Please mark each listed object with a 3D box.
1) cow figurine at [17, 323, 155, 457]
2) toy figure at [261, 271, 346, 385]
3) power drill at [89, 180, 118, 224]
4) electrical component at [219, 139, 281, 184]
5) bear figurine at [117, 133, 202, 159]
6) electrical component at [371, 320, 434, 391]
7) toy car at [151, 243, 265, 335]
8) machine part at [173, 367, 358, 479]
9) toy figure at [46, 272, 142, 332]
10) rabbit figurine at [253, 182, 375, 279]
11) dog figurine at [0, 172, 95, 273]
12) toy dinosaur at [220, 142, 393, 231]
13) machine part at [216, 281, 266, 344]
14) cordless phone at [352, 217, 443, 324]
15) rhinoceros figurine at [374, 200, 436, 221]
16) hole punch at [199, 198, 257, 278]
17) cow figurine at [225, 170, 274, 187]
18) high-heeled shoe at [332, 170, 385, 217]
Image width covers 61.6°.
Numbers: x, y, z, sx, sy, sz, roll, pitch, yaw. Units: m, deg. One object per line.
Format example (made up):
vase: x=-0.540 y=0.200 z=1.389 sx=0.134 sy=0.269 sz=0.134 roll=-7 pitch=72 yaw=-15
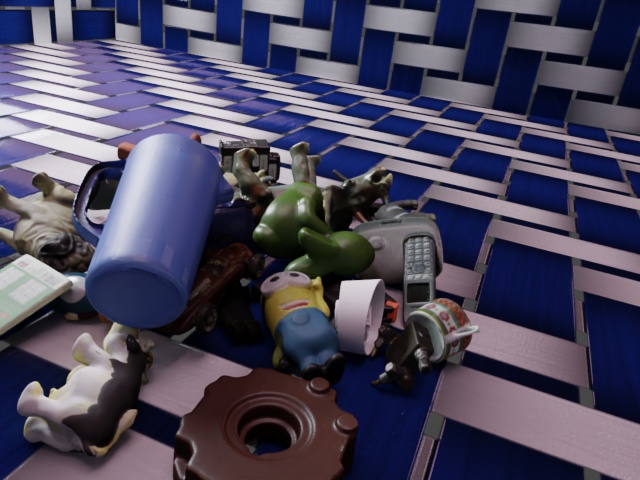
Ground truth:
cow figurine: x=-0.219 y=0.146 z=0.562 sx=0.098 sy=0.068 sz=0.167 roll=17 pitch=30 yaw=8
toy figure: x=-0.028 y=0.112 z=0.675 sx=0.082 sy=0.089 sz=0.180 roll=9 pitch=31 yaw=-31
power drill: x=-0.323 y=-0.056 z=0.928 sx=0.208 sy=0.085 sz=0.232 roll=20 pitch=20 yaw=37
electrical component: x=-0.153 y=-0.157 z=1.163 sx=0.134 sy=0.114 sz=0.058 roll=-1 pitch=30 yaw=-16
bear figurine: x=-0.320 y=-0.158 z=1.119 sx=0.132 sy=0.120 sz=0.196 roll=5 pitch=24 yaw=2
electrical component: x=0.099 y=0.141 z=0.665 sx=0.045 sy=0.078 sz=0.102 roll=28 pitch=28 yaw=-12
toy car: x=-0.147 y=0.057 z=0.707 sx=0.089 sy=0.053 sz=0.202 roll=13 pitch=28 yaw=17
machine part: x=-0.051 y=0.195 z=0.519 sx=0.179 sy=0.056 sz=0.179 roll=5 pitch=26 yaw=-2
toy figure: x=-0.284 y=0.079 z=0.700 sx=0.155 sy=0.064 sz=0.058 roll=8 pitch=2 yaw=11
rabbit figurine: x=-0.002 y=-0.002 z=0.803 sx=0.170 sy=0.121 sz=0.159 roll=22 pitch=20 yaw=15
dog figurine: x=-0.389 y=-0.005 z=0.824 sx=0.191 sy=0.121 sz=0.172 roll=30 pitch=35 yaw=14
toy dinosaur: x=-0.081 y=-0.060 z=0.944 sx=0.405 sy=0.192 sz=0.131 roll=-11 pitch=-13 yaw=-9
machine part: x=-0.121 y=0.094 z=0.737 sx=0.084 sy=0.039 sz=0.139 roll=0 pitch=24 yaw=-32
cordless phone: x=0.118 y=0.057 z=0.833 sx=0.147 sy=0.088 sz=0.184 roll=-6 pitch=52 yaw=18
rhinoceros figurine: x=0.156 y=-0.019 z=1.003 sx=0.112 sy=0.073 sz=0.190 roll=3 pitch=25 yaw=-12
hole punch: x=-0.157 y=0.004 z=0.834 sx=0.142 sy=0.115 sz=0.092 roll=-8 pitch=37 yaw=-28
cow figurine: x=-0.176 y=-0.099 z=1.071 sx=0.127 sy=0.085 sz=0.195 roll=18 pitch=24 yaw=35
high-heeled shoe: x=0.027 y=-0.053 z=1.082 sx=0.145 sy=0.086 sz=0.249 roll=44 pitch=53 yaw=5
